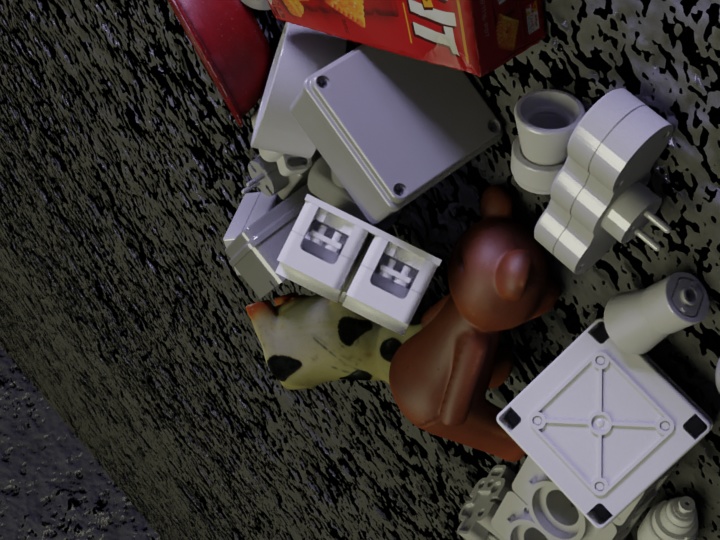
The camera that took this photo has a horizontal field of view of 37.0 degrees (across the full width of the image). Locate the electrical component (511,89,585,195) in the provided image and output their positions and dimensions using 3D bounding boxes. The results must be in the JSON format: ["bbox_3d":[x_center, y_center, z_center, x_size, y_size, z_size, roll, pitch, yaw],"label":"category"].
[{"bbox_3d":[0.122,-0.083,0.701,0.045,0.045,0.055,38,151,31],"label":"electrical component"}]

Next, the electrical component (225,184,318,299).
[{"bbox_3d":[-0.062,-0.033,0.998,0.057,0.113,0.078,52,155,-2],"label":"electrical component"}]

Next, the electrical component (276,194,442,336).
[{"bbox_3d":[0.000,0.000,0.845,0.105,0.060,0.186,26,179,3],"label":"electrical component"}]

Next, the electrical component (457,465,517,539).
[{"bbox_3d":[0.138,0.237,1.038,0.057,0.078,0.058,40,157,-13],"label":"electrical component"}]

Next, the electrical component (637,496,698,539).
[{"bbox_3d":[0.244,0.198,0.840,0.040,0.040,0.078,42,152,24],"label":"electrical component"}]

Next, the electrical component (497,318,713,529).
[{"bbox_3d":[0.173,0.107,0.763,0.108,0.108,0.056,47,-170,15],"label":"electrical component"}]

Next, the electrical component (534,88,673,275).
[{"bbox_3d":[0.163,-0.042,0.672,0.074,0.052,0.138,44,152,21],"label":"electrical component"}]

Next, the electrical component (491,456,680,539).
[{"bbox_3d":[0.174,0.180,0.861,0.089,0.062,0.150,42,133,26],"label":"electrical component"}]

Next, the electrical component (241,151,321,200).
[{"bbox_3d":[-0.077,-0.093,0.991,0.047,0.077,0.066,54,155,2],"label":"electrical component"}]

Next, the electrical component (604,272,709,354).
[{"bbox_3d":[0.198,0.027,0.710,0.044,0.044,0.065,54,150,2],"label":"electrical component"}]

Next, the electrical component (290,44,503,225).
[{"bbox_3d":[0.026,-0.107,0.762,0.108,0.109,0.056,54,157,0],"label":"electrical component"}]

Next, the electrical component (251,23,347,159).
[{"bbox_3d":[-0.042,-0.140,0.849,0.060,0.108,0.108,16,155,-10],"label":"electrical component"}]

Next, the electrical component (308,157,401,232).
[{"bbox_3d":[-0.006,-0.079,0.923,0.077,0.044,0.079,37,149,32],"label":"electrical component"}]

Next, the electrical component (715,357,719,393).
[{"bbox_3d":[0.256,0.068,0.659,0.078,0.040,0.040,15,134,53],"label":"electrical component"}]

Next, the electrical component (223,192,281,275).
[{"bbox_3d":[-0.086,-0.040,1.087,0.076,0.083,0.047,-5,126,17],"label":"electrical component"}]

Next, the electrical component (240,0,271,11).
[{"bbox_3d":[-0.062,-0.231,0.834,0.079,0.044,0.077,48,154,14],"label":"electrical component"}]

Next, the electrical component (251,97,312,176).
[{"bbox_3d":[-0.057,-0.128,0.934,0.057,0.058,0.078,-26,77,63],"label":"electrical component"}]
